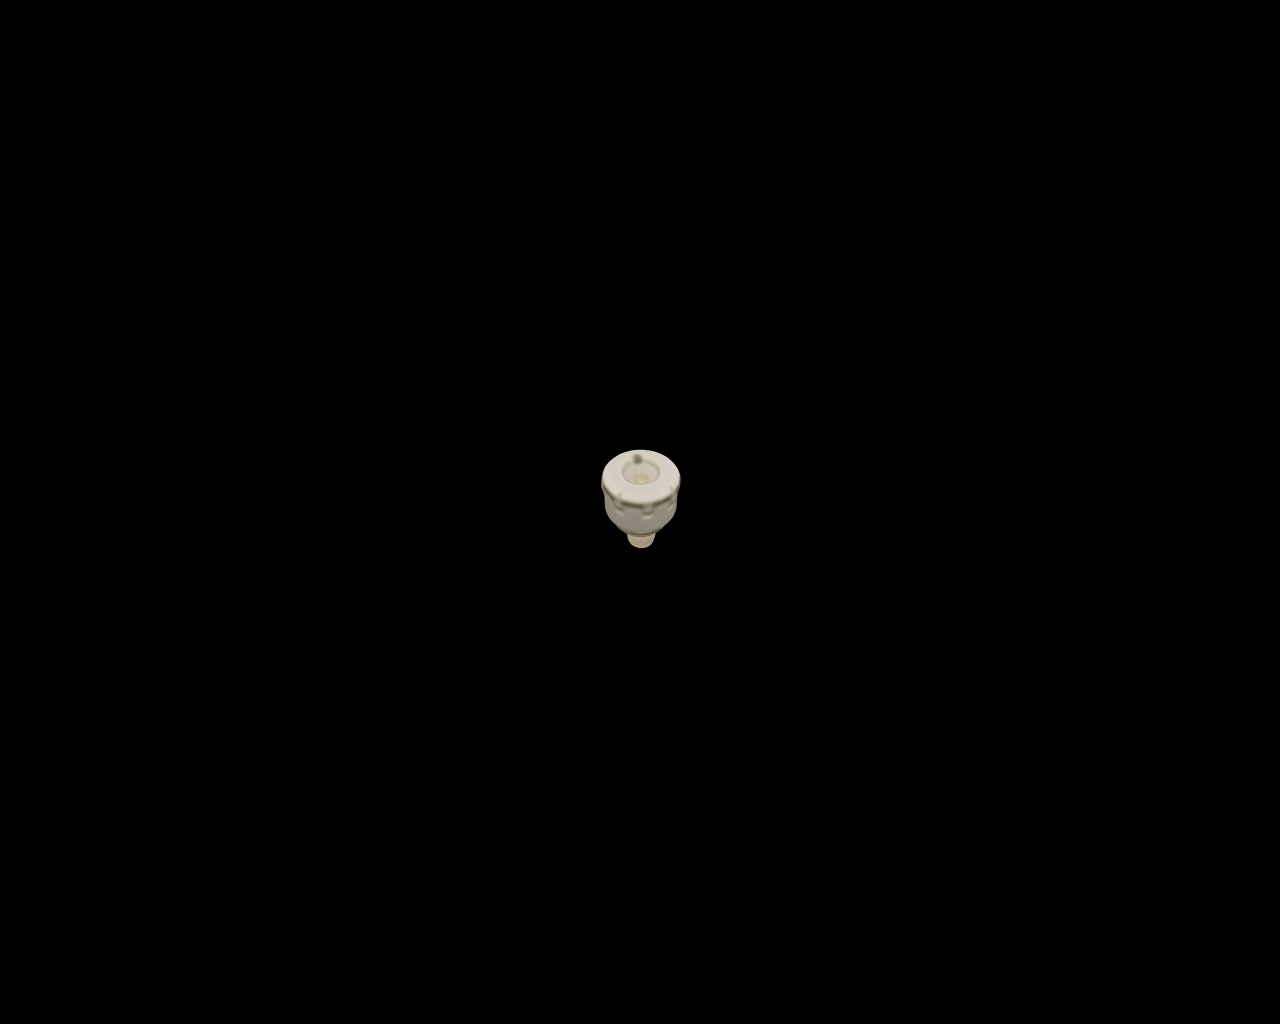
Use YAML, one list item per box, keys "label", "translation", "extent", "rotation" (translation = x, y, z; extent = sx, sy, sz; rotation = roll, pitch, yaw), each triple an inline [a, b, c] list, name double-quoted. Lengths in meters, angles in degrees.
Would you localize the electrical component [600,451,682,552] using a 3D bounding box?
- label: "electrical component"
  translation: [0.001, -0.003, 0.650]
  extent: [0.048, 0.048, 0.062]
  rotation: [0, -45, 0]
